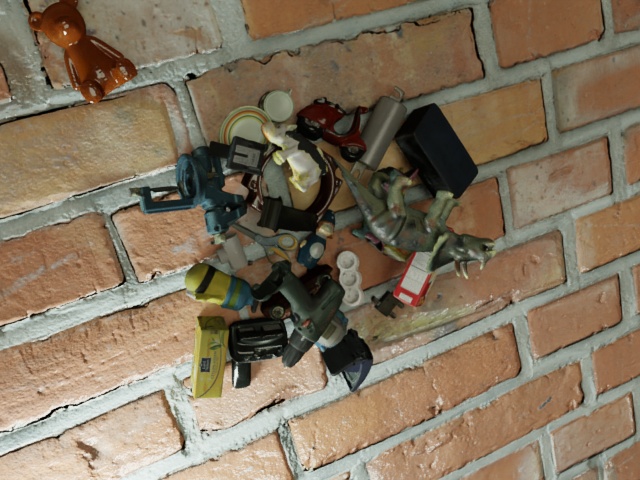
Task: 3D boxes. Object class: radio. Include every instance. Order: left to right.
[{"bbox_3d":[0.295,-0.214,1.352,0.229,0.073,0.131,49,61,-21],"label":"radio"}]

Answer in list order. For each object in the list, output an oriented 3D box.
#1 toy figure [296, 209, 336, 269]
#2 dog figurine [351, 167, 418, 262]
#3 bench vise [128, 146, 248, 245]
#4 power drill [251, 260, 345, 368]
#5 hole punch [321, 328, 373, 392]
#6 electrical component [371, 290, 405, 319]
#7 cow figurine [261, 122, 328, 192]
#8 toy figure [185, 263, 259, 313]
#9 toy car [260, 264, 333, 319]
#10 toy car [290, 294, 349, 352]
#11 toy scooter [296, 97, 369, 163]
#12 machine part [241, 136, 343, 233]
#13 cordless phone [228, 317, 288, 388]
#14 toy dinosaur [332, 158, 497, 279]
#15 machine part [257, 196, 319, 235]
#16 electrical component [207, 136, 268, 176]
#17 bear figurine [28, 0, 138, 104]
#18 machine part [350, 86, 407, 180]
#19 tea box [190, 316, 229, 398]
[{"bbox_3d":[-0.002,-0.004,1.321,0.064,0.058,0.154,31,88,-55],"label":"toy figure"},{"bbox_3d":[0.190,-0.077,1.349,0.191,0.109,0.219,31,87,-22],"label":"dog figurine"},{"bbox_3d":[-0.285,-0.089,1.154,0.240,0.129,0.223,-10,97,-36],"label":"bench vise"},{"bbox_3d":[-0.060,0.160,1.222,0.232,0.086,0.207,-49,116,-6],"label":"power drill"},{"bbox_3d":[0.082,0.310,1.379,0.116,0.142,0.092,-37,113,2],"label":"hole punch"},{"bbox_3d":[0.182,0.168,1.440,0.094,0.021,0.063,40,86,-21],"label":"electrical component"},{"bbox_3d":[-0.052,-0.196,1.161,0.098,0.068,0.167,-36,110,-9],"label":"cow figurine"},{"bbox_3d":[-0.226,0.112,1.251,0.180,0.082,0.089,16,77,-15],"label":"toy figure"},{"bbox_3d":[-0.054,0.125,1.311,0.202,0.089,0.053,-32,110,-13],"label":"toy car"},{"bbox_3d":[0.008,0.210,1.344,0.161,0.103,0.109,42,84,-24],"label":"toy car"},{"bbox_3d":[0.042,-0.276,1.257,0.184,0.075,0.135,30,80,-3],"label":"toy scooter"},{"bbox_3d":[-0.065,-0.134,1.254,0.201,0.087,0.201,32,88,-22],"label":"machine part"},{"bbox_3d":[-0.153,0.286,1.325,0.146,0.089,0.184,-4,114,-20],"label":"cordless phone"},{"bbox_3d":[0.196,-0.041,1.234,0.405,0.131,0.192,19,88,7],"label":"toy dinosaur"},{"bbox_3d":[-0.067,-0.051,1.204,0.139,0.039,0.084,14,91,-20],"label":"machine part"},{"bbox_3d":[-0.176,-0.184,1.143,0.119,0.048,0.074,16,94,-17],"label":"electrical component"},{"bbox_3d":[-0.461,-0.374,1.040,0.120,0.132,0.195,-36,117,-13],"label":"bear figurine"},{"bbox_3d":[0.142,-0.257,1.307,0.079,0.079,0.243,28,90,-23],"label":"machine part"},{"bbox_3d":[-0.261,0.273,1.262,0.068,0.098,0.169,5,101,-20],"label":"tea box"}]
